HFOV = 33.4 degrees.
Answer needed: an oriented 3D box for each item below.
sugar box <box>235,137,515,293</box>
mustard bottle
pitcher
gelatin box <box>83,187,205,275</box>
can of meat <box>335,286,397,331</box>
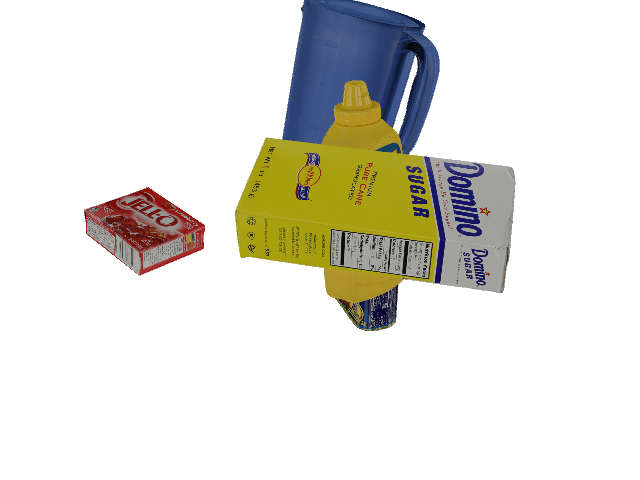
[{"bbox_3d":[0.039,-0.020,0.712,0.176,0.048,0.093,5,39,9],"label":"sugar box"},{"bbox_3d":[0.038,-0.048,0.954,0.058,0.192,0.096,14,29,39],"label":"mustard bottle"},{"bbox_3d":[0.031,-0.135,1.164,0.145,0.243,0.149,10,19,-8],"label":"pitcher"},{"bbox_3d":[-0.161,-0.011,0.971,0.073,0.030,0.089,-23,42,-38],"label":"gelatin box"},{"bbox_3d":[0.051,0.043,1.229,0.057,0.084,0.102,-13,37,-18],"label":"can of meat"}]
